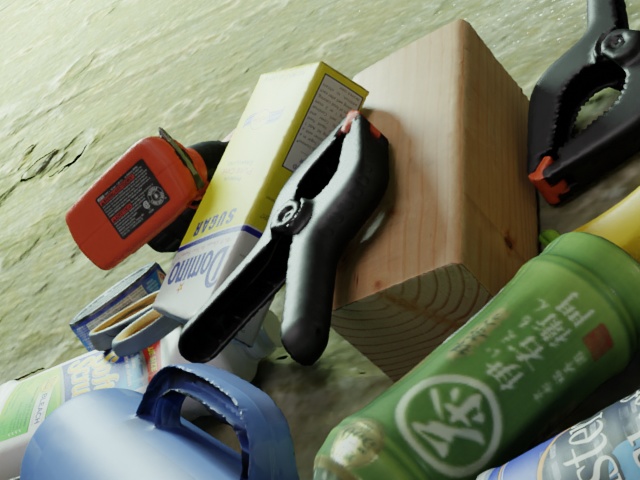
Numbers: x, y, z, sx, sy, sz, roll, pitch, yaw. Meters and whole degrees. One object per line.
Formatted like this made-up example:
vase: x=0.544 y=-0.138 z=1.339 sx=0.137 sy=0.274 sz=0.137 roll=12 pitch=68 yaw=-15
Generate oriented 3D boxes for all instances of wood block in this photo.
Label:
wood block: x=0.072 y=-0.024 z=0.642 sx=0.090 sy=0.090 sz=0.206 roll=-25 pitch=38 yaw=31

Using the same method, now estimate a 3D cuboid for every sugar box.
sugar box: x=-0.041 y=-0.024 z=0.677 sx=0.093 sy=0.048 sz=0.176 roll=4 pitch=65 yaw=63

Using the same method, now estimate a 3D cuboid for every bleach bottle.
bleach bottle: x=-0.134 y=0.106 z=0.765 sx=0.251 sy=0.068 sz=0.102 roll=-27 pitch=30 yaw=22

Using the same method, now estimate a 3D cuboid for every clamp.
clamp: x=0.196 y=-0.112 z=0.643 sx=0.165 sy=0.036 sz=0.210 roll=12 pitch=67 yaw=47
clamp: x=-0.004 y=0.001 z=0.580 sx=0.120 sy=0.039 sz=0.171 roll=9 pitch=64 yaw=53

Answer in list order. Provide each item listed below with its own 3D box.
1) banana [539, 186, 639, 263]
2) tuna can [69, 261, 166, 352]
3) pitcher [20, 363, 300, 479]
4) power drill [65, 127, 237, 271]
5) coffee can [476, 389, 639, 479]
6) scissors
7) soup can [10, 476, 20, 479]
banana: x=0.174 y=-0.029 z=0.533 sx=0.198 sy=0.037 sz=0.069 roll=-45 pitch=40 yaw=43
tuna can: x=-0.153 y=0.054 z=0.837 sx=0.086 sy=0.034 sz=0.086 roll=-34 pitch=9 yaw=6
pitcher: x=-0.082 y=0.154 z=0.588 sx=0.149 sy=0.145 sz=0.243 roll=-45 pitch=28 yaw=-15
power drill: x=-0.107 y=-0.035 z=0.809 sx=0.185 sy=0.057 sz=0.187 roll=-40 pitch=-4 yaw=26
coffee can: x=0.145 y=0.104 z=0.409 sx=0.140 sy=0.102 sz=0.103 roll=-34 pitch=35 yaw=19
scissors: x=-0.074 y=0.029 z=0.758 sx=0.201 sy=0.016 sz=0.096 roll=-29 pitch=16 yaw=-1
soup can: x=-0.188 y=0.215 z=0.703 sx=0.068 sy=0.068 sz=0.102 roll=-38 pitch=33 yaw=14
